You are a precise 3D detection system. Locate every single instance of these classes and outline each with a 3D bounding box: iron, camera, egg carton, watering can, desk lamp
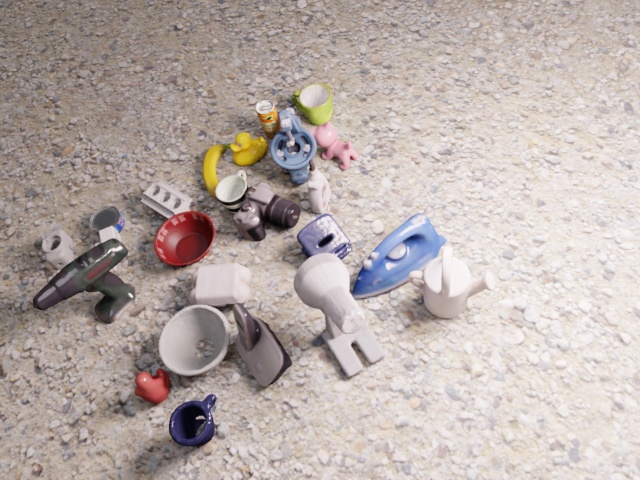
[{"bbox_3d":[0.167,0.028,1.313,0.258,0.142,0.118,-37,60,-12],"label":"iron"},{"bbox_3d":[-0.130,-0.071,1.450,0.136,0.101,0.143,20,65,21],"label":"camera"},{"bbox_3d":[-0.239,0.112,1.378,0.150,0.069,0.107,-6,59,6],"label":"egg carton"},{"bbox_3d":[0.280,0.084,1.229,0.173,0.194,0.101,-13,58,2],"label":"watering can"},{"bbox_3d":[0.044,0.155,1.217,0.118,0.214,0.202,-31,59,-8],"label":"desk lamp"}]

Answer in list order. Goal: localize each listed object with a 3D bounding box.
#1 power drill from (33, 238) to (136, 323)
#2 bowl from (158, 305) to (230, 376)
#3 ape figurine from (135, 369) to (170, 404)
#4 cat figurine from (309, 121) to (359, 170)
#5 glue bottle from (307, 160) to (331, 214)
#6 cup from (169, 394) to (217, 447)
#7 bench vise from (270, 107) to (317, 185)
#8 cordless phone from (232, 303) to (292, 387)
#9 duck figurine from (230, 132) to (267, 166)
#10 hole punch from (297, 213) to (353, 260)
[{"bbox_3d":[-0.531,0.111,1.349,0.075,0.209,0.230,31,69,25],"label":"power drill"},{"bbox_3d":[-0.276,0.238,1.306,0.167,0.075,0.167,-4,59,8],"label":"bowl"},{"bbox_3d":[-0.376,0.319,1.266,0.078,0.092,0.076,-24,58,-4],"label":"ape figurine"},{"bbox_3d":[0.035,-0.262,1.524,0.127,0.118,0.067,28,68,24],"label":"cat figurine"},{"bbox_3d":[-0.009,-0.141,1.427,0.037,0.173,0.078,9,61,15],"label":"glue bottle"},{"bbox_3d":[-0.250,0.383,1.203,0.091,0.095,0.118,29,68,24],"label":"cup"},{"bbox_3d":[-0.088,-0.276,1.494,0.121,0.220,0.207,-26,58,-5],"label":"bench vise"},{"bbox_3d":[-0.137,0.220,1.227,0.094,0.185,0.147,-36,60,-12],"label":"cordless phone"},{"bbox_3d":[-0.201,-0.264,1.586,0.104,0.086,0.077,-28,59,-7],"label":"duck figurine"},{"bbox_3d":[0.013,0.005,1.384,0.109,0.091,0.101,-37,60,-12],"label":"hole punch"}]
